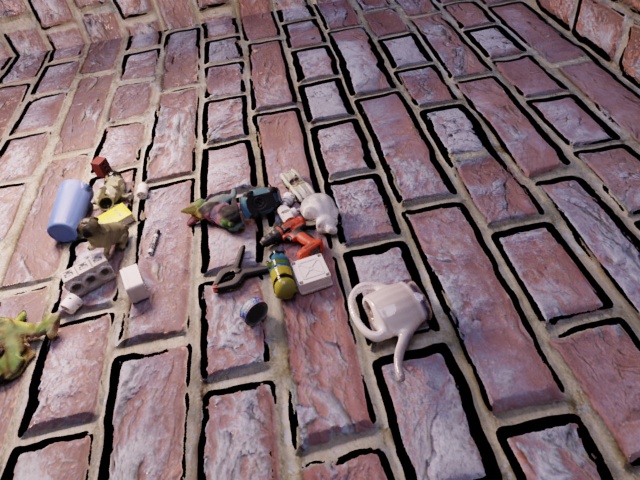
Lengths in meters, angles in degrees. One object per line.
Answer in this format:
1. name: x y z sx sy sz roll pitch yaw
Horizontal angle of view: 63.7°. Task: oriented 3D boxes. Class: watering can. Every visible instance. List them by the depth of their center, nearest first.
1. watering can: 0.222 0.233 1.475 0.225 0.101 0.355 -20 44 -13

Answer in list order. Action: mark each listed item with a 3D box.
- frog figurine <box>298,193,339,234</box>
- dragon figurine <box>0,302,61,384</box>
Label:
1. frog figurine: 0.006 -0.092 1.836 0.137 0.121 0.162 10 26 -29
2. dragon figurine: -0.993 0.333 1.570 0.415 0.119 0.246 -35 57 -24
